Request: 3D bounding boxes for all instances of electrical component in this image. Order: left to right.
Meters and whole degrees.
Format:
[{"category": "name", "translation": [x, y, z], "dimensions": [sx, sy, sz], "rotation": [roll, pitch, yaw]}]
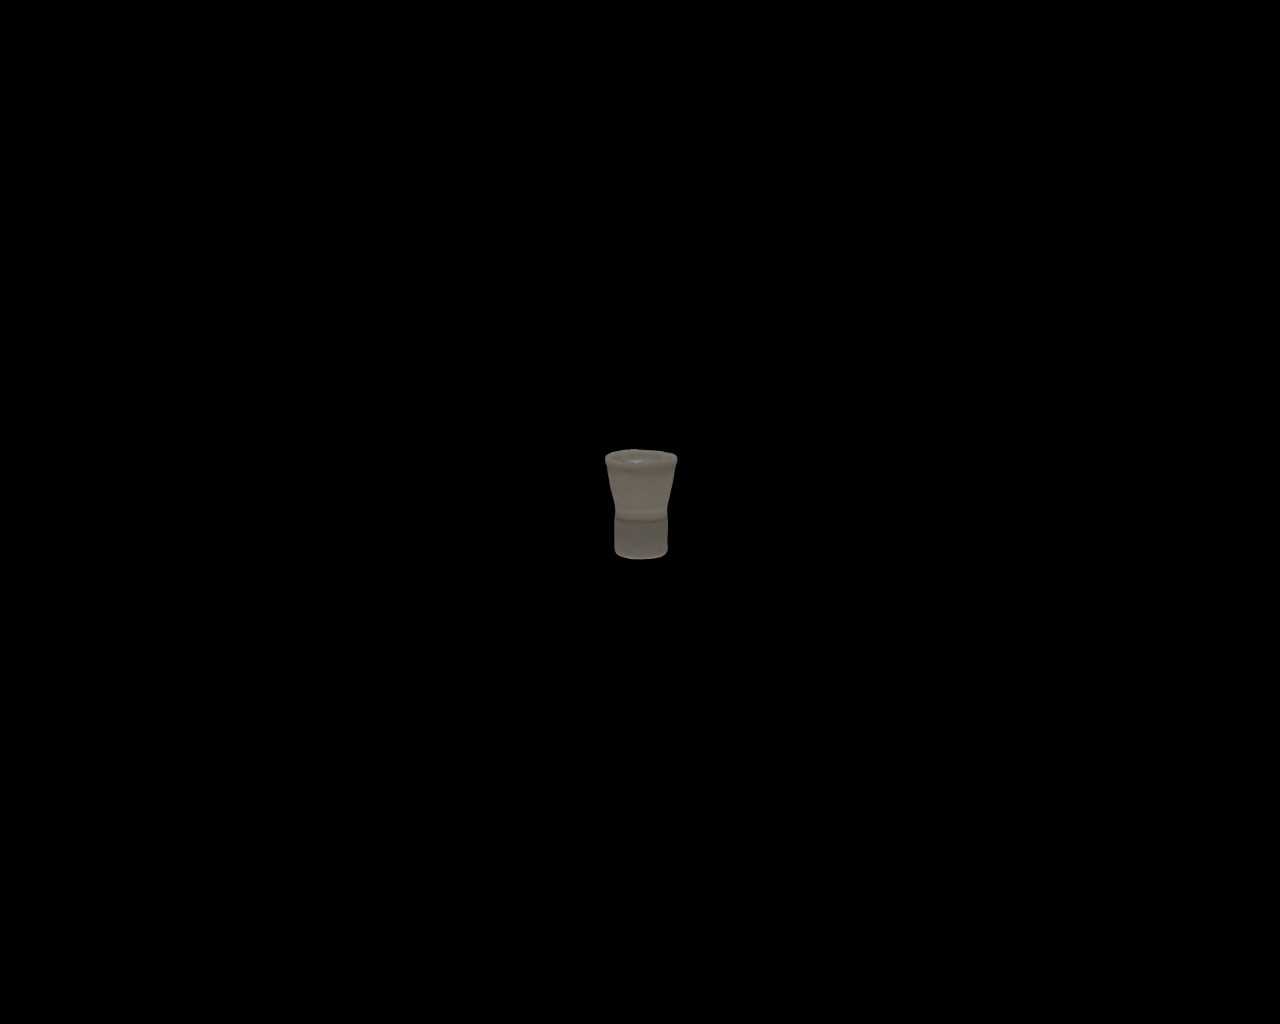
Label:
[{"category": "electrical component", "translation": [0.001, -0.003, 0.650], "dimensions": [0.044, 0.065, 0.044], "rotation": [0, 11, 0]}]
